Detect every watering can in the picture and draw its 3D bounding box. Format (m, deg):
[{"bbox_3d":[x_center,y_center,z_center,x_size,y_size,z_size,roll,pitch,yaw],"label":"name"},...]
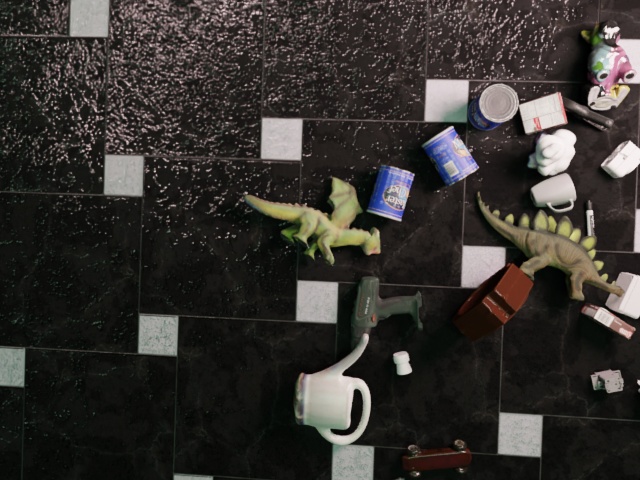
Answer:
[{"bbox_3d":[0.035,0.425,1.482,0.224,0.105,0.345,4,99,5],"label":"watering can"}]

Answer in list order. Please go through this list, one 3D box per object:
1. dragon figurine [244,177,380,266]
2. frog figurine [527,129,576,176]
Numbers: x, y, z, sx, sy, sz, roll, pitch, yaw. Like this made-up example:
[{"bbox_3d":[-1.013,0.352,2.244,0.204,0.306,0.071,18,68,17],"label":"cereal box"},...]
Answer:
[{"bbox_3d":[0.005,-0.076,1.507,0.410,0.121,0.245,40,76,1],"label":"dragon figurine"},{"bbox_3d":[0.647,-0.243,1.413,0.123,0.160,0.137,42,94,0],"label":"frog figurine"}]
